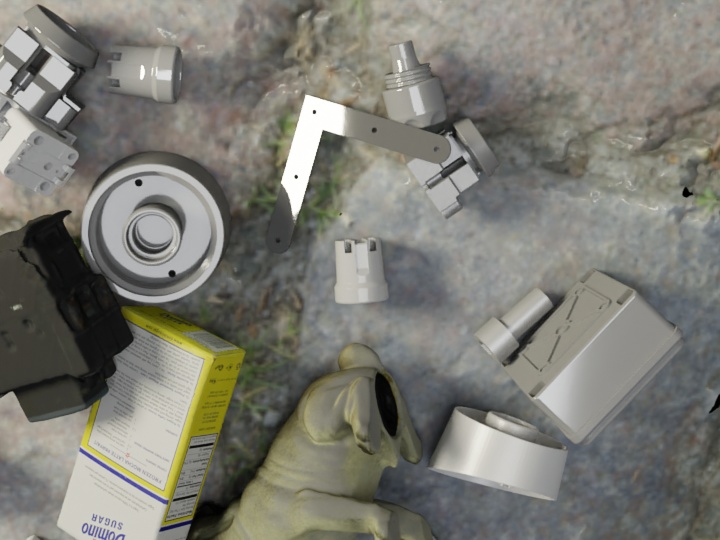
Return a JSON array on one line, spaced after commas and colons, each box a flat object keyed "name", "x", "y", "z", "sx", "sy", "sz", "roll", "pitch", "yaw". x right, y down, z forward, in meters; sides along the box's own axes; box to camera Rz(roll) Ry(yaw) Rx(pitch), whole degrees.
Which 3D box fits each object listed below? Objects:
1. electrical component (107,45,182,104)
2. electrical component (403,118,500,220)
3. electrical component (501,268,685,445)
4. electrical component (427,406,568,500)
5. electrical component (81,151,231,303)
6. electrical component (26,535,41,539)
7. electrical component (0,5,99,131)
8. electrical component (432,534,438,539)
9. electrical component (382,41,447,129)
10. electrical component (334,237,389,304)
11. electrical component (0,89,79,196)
[{"name": "electrical component", "x": -0.150, "y": -0.138, "z": 0.752, "sx": 0.046, "sy": 0.040, "sz": 0.040, "roll": 6, "pitch": 100, "yaw": -2}, {"name": "electrical component", "x": 0.068, "y": -0.079, "z": 0.786, "sx": 0.055, "sy": 0.048, "sz": 0.066, "roll": -34, "pitch": 104, "yaw": 8}, {"name": "electrical component", "x": 0.168, "y": 0.061, "z": 0.793, "sx": 0.056, "sy": 0.108, "sz": 0.108, "roll": 42, "pitch": 93, "yaw": -10}, {"name": "electrical component", "x": 0.105, "y": 0.143, "z": 0.809, "sx": 0.099, "sy": 0.099, "sz": 0.064, "roll": 19, "pitch": 92, "yaw": -10}, {"name": "electrical component", "x": -0.146, "y": -0.028, "z": 0.762, "sx": 0.108, "sy": 0.060, "sz": 0.108, "roll": -1, "pitch": 101, "yaw": -7}, {"name": "electrical component", "x": -0.240, "y": 0.239, "z": 0.812, "sx": 0.064, "sy": 0.042, "sz": 0.081, "roll": 41, "pitch": 93, "yaw": -9}, {"name": "electrical component", "x": -0.216, "y": -0.142, "z": 0.734, "sx": 0.078, "sy": 0.058, "sz": 0.057, "roll": 39, "pitch": 97, "yaw": -12}, {"name": "electrical component", "x": 0.040, "y": 0.273, "z": 0.845, "sx": 0.109, "sy": 0.056, "sz": 0.108, "roll": -41, "pitch": 103, "yaw": 2}, {"name": "electrical component", "x": 0.037, "y": -0.132, "z": 0.773, "sx": 0.043, "sy": 0.043, "sz": 0.062, "roll": -16, "pitch": 102, "yaw": -4}, {"name": "electrical component", "x": 0.000, "y": 0.000, "z": 0.797, "sx": 0.040, "sy": 0.040, "sz": 0.046, "roll": -5, "pitch": 95, "yaw": -6}, {"name": "electrical component", "x": -0.229, "y": -0.086, "z": 0.732, "sx": 0.042, "sy": 0.064, "sz": 0.081, "roll": -53, "pitch": 143, "yaw": 5}]
